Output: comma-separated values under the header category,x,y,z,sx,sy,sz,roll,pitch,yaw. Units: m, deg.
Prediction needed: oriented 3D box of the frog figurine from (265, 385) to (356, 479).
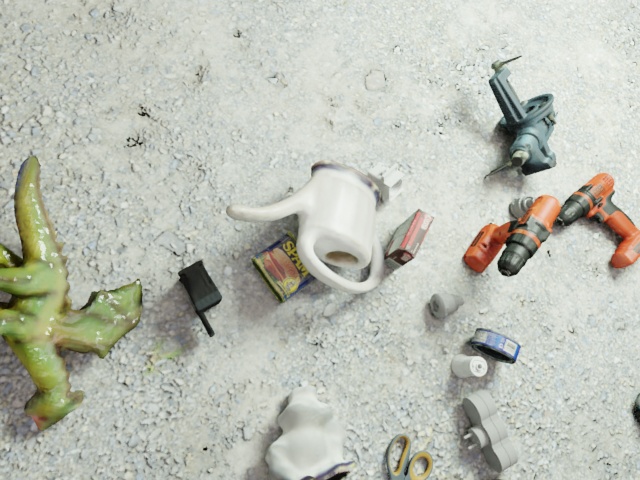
category,x,y,z,sx,sy,sz,roll,pitch,yaw
frog figurine,-0.027,0.331,0.845,0.138,0.120,0.163,-21,46,-10

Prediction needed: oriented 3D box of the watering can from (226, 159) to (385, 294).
category,x,y,z,sx,sy,sz,roll,pitch,yaw
watering can,0.003,-0.045,0.888,0.343,0.103,0.229,33,53,-34

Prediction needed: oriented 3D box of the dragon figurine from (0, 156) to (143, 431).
category,x,y,z,sx,sy,sz,roll,pitch,yaw
dragon figurine,-0.406,0.085,0.818,0.241,0.121,0.416,18,73,-27
